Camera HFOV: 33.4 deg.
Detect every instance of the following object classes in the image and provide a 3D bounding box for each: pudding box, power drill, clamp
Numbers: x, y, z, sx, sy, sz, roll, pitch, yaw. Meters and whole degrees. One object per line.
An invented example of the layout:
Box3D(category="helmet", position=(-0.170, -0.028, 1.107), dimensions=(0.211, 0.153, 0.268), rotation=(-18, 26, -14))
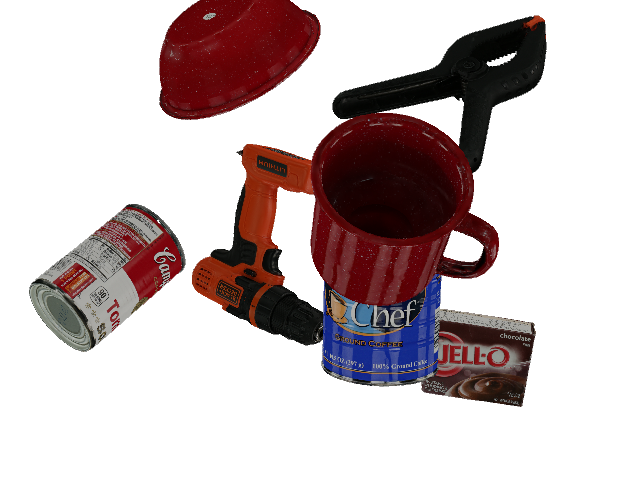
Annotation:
Box3D(category="pudding box", position=(0.171, 0.127, 1.162), dimensions=(0.113, 0.090, 0.039), rotation=(7, 23, 4))
Box3D(category="power drill", position=(-0.047, 0.002, 1.136), dimensions=(0.185, 0.188, 0.057), rotation=(23, 10, 34))
Box3D(category="clamp", position=(0.138, -0.136, 0.950), dimensions=(0.209, 0.036, 0.165), rotation=(-32, 45, -20))

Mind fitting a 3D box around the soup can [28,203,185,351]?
Box3D(category="soup can", position=(-0.162, 0.028, 0.815), dimensions=(0.069, 0.068, 0.102), rotation=(0, 35, 48))

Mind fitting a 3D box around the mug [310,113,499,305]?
Box3D(category="mug", position=(0.048, -0.010, 0.630), dimensions=(0.117, 0.093, 0.081), rotation=(20, -33, 7))

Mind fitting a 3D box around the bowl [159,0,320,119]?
Box3D(category="bowl", position=(-0.084, -0.177, 0.942), dimensions=(0.162, 0.055, 0.162), rotation=(-20, 35, 15))

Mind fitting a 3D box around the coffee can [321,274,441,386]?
Box3D(category="coffee can", position=(0.053, 0.041, 0.913), dimensions=(0.103, 0.140, 0.103), rotation=(1, 13, 0))
